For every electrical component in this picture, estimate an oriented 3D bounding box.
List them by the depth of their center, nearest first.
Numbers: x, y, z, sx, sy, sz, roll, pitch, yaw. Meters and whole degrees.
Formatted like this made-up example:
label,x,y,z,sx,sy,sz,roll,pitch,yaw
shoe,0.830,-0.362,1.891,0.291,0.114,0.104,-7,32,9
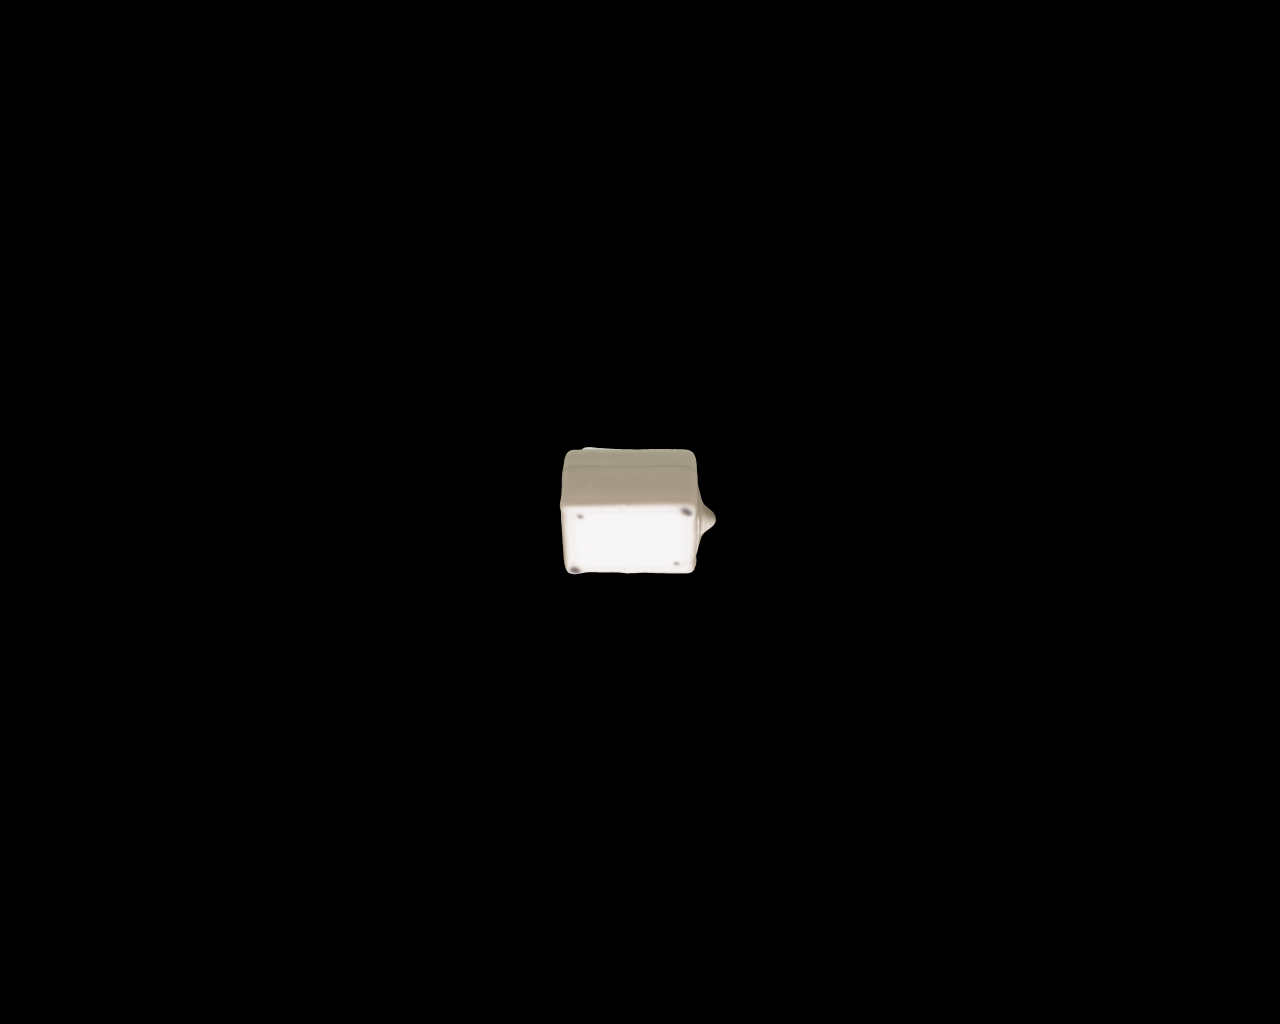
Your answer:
label,x,y,z,sx,sy,sz,roll,pitch,yaw
electrical component,0.001,-0.003,0.650,0.096,0.061,0.061,0,44,0
